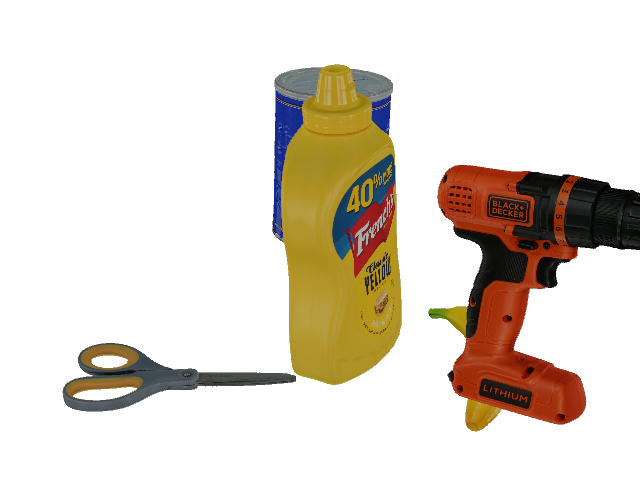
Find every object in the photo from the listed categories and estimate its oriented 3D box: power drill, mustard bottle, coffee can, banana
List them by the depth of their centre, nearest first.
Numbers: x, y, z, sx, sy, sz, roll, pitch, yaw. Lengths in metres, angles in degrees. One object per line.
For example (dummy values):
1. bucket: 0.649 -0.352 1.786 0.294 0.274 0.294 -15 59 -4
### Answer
1. mustard bottle: 0.013 -0.014 0.656 0.058 0.192 0.096 13 32 30
2. power drill: 0.173 0.040 0.814 0.185 0.188 0.057 13 17 34
3. coffee can: 0.009 -0.073 0.946 0.103 0.140 0.103 2 23 -1
4. banana: 0.165 0.122 1.100 0.070 0.037 0.198 -27 29 9

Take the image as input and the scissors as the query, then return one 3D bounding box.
1. scissors: -0.132 0.115 0.961 0.201 0.016 0.096 -8 32 -18
